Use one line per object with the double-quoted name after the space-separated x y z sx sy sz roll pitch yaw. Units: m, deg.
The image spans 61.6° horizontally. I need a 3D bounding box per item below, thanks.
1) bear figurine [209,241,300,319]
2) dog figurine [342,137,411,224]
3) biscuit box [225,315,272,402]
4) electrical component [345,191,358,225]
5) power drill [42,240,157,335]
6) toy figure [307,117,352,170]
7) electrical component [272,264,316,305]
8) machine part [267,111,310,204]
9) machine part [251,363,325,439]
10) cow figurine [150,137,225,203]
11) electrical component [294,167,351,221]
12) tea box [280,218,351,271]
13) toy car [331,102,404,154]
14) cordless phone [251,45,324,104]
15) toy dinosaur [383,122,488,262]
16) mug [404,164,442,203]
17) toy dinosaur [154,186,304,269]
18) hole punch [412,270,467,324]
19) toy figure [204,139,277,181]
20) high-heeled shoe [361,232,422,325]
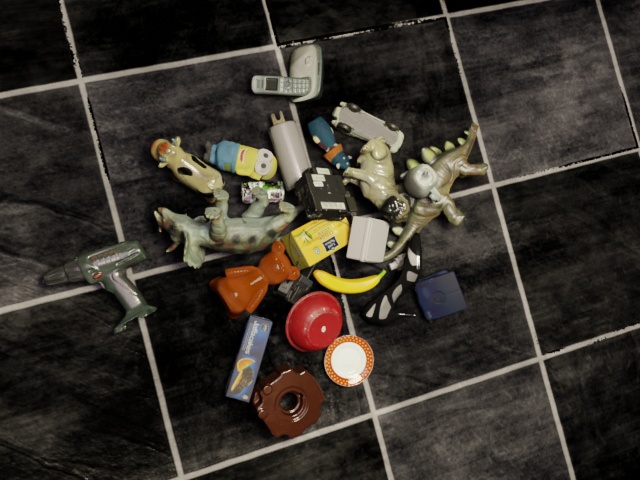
-0.158 0.095 1.312 0.196 0.132 0.120 -35 93 -21 "bear figurine"
0.171 -0.152 1.362 0.191 0.121 0.172 35 93 6 "dog figurine"
-0.174 0.287 1.318 0.063 0.059 0.202 17 82 -8 "biscuit box"
0.077 -0.078 1.395 0.021 0.063 0.094 -11 67 -13 "electrical component"
-0.500 0.118 1.266 0.232 0.086 0.207 -29 84 -14 "power drill"
0.026 -0.247 1.403 0.064 0.058 0.154 -33 97 -5 "toy figure"
-0.057 0.101 1.344 0.047 0.075 0.119 37 82 -41 "electrical component"
-0.073 -0.211 1.370 0.079 0.079 0.243 -17 88 -12 "machine part"
-0.076 0.394 1.316 0.179 0.056 0.179 -1 91 -22 "machine part"
-0.321 -0.172 1.293 0.195 0.127 0.085 35 77 -9 "cow figurine"
0.005 -0.114 1.309 0.115 0.058 0.134 3 63 -37 "electrical component"
-0.003 -0.004 1.343 0.169 0.068 0.098 -31 93 -35 "tea box"
0.126 -0.297 1.428 0.202 0.056 0.073 24 88 -7 "toy car"
-0.083 -0.429 1.385 0.184 0.089 0.146 2 85 -7 "cordless phone"
0.293 -0.117 1.426 0.199 0.105 0.471 28 85 0 "toy dinosaur"
0.259 -0.137 1.325 0.081 0.107 0.109 -34 85 3 "mug"
-0.188 -0.024 1.310 0.405 0.192 0.131 0 44 -24 "toy dinosaur"
0.315 0.144 1.413 0.116 0.092 0.142 -22 94 -8 "hole punch"
-0.196 -0.202 1.345 0.180 0.089 0.082 11 102 -1 "toy figure"
0.184 0.099 1.381 0.145 0.086 0.248 5 93 13 "high-heeled shoe"
